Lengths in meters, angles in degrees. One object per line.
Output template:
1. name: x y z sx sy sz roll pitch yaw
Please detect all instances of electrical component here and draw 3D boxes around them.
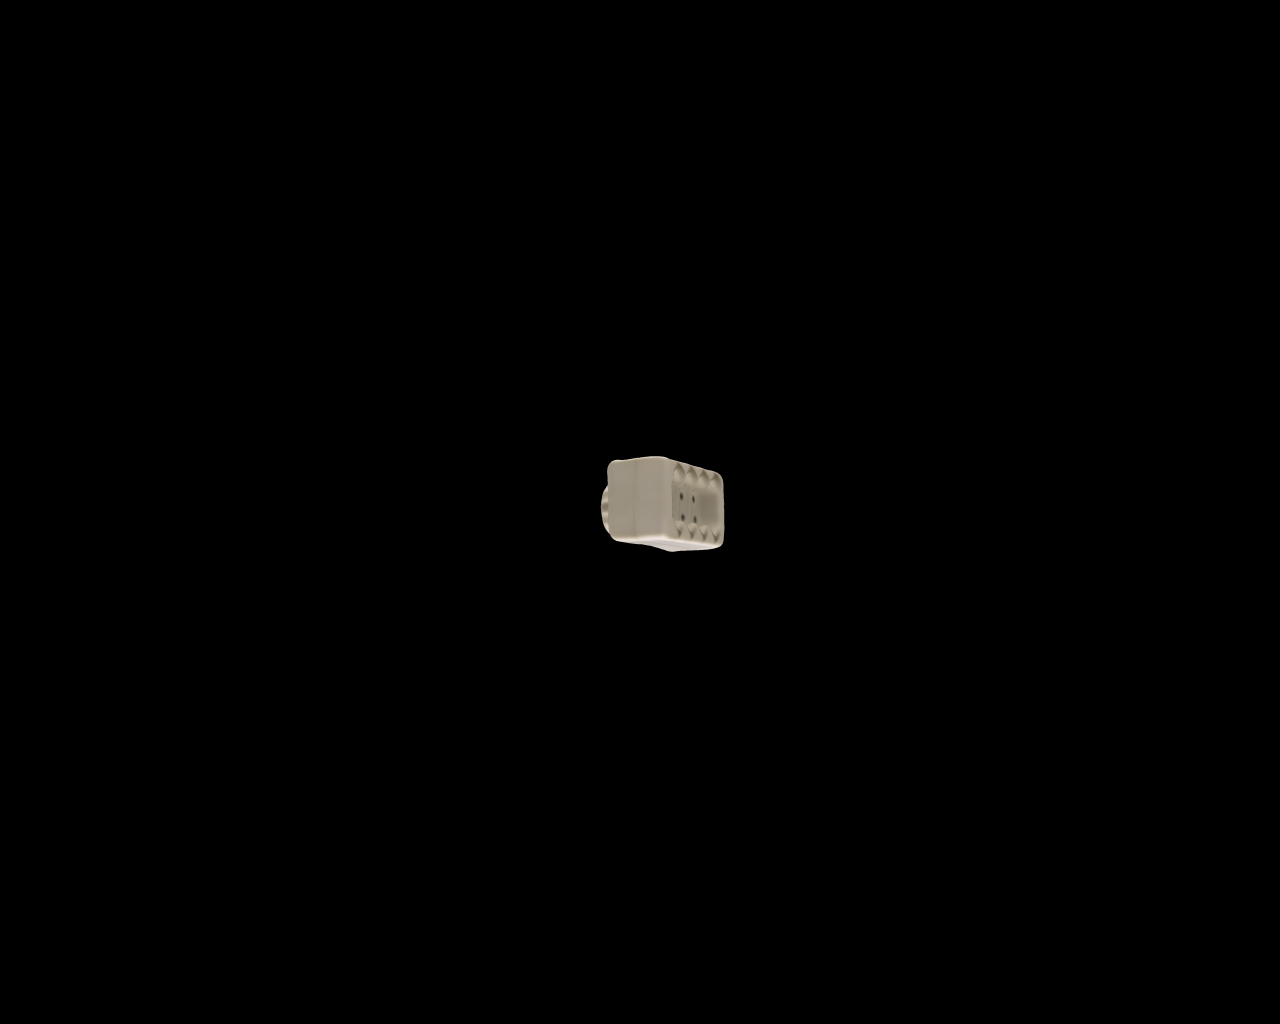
1. electrical component: 0.001 -0.003 0.650 0.076 0.047 0.083 -4 -8 28
